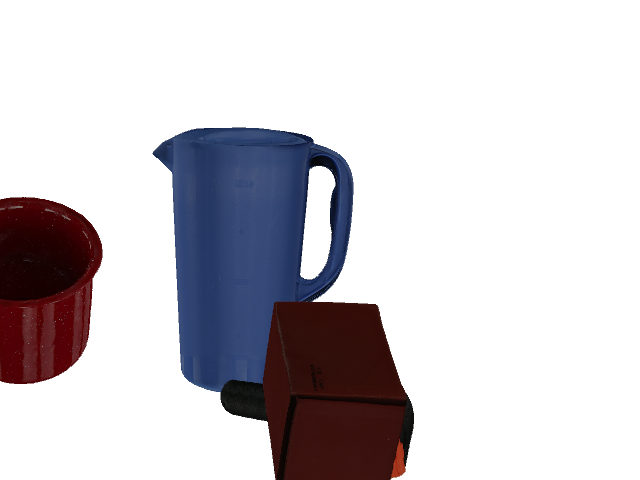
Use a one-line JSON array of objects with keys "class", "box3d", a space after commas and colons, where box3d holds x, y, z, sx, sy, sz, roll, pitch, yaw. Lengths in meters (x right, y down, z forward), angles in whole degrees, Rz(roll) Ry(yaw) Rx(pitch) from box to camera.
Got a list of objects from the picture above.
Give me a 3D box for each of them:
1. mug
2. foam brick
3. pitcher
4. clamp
[{"class": "mug", "box3d": [-0.191, 0.039, 0.649, 0.093, 0.082, 0.117, 36, 47, 23]}, {"class": "foam brick", "box3d": [0.004, 0.069, 0.490, 0.053, 0.051, 0.078, 4, 28, -9]}, {"class": "pitcher", "box3d": [-0.066, 0.015, 1.008, 0.144, 0.243, 0.149, -9, 16, -40]}, {"class": "clamp", "box3d": [0.001, 0.114, 0.716, 0.120, 0.039, 0.171, -23, 19, -8]}]
